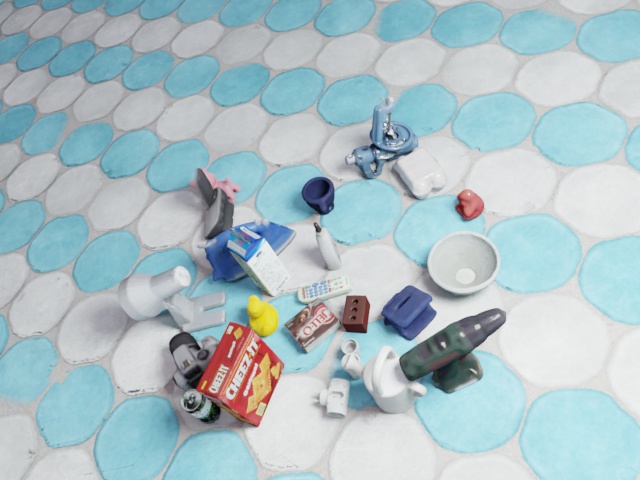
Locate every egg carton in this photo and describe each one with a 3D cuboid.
[{"bbox_3d":[0.273,-0.182,1.548,0.107,0.070,0.150,-29,53,-1],"label":"egg carton"}]

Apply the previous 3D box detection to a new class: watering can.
[{"bbox_3d":[0.134,0.288,1.204,0.172,0.194,0.101,-6,56,16],"label":"watering can"}]

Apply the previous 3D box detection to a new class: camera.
[{"bbox_3d":[-0.314,0.282,1.424,0.143,0.101,0.136,-37,53,-7],"label":"camera"}]

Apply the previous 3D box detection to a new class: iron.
[{"bbox_3d":[-0.200,0.001,1.546,0.258,0.142,0.118,-28,53,0],"label":"iron"}]

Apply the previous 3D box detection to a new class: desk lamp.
[{"bbox_3d":[-0.374,0.148,1.464,0.203,0.214,0.118,-15,54,9],"label":"desk lamp"}]

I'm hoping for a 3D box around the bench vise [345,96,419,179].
[{"bbox_3d":[0.165,-0.272,1.552,0.207,0.220,0.121,-43,54,-11],"label":"bench vise"}]

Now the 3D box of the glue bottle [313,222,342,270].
[{"bbox_3d":[0.013,0.005,1.449,0.037,0.173,0.078,-17,54,8],"label":"glue bottle"}]

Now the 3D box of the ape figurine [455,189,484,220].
[{"bbox_3d":[0.373,-0.096,1.441,0.076,0.092,0.078,1,58,20],"label":"ape figurine"}]

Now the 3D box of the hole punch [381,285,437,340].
[{"bbox_3d":[0.201,0.161,1.330,0.109,0.091,0.100,-44,55,-12],"label":"hole punch"}]

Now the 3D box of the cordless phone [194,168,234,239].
[{"bbox_3d":[-0.322,-0.104,1.632,0.094,0.185,0.147,-15,54,10],"label":"cordless phone"}]

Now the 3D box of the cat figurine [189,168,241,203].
[{"bbox_3d":[-0.318,-0.170,1.716,0.127,0.118,0.067,1,58,20],"label":"cat figurine"}]

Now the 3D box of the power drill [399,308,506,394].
[{"bbox_3d":[0.280,0.235,1.180,0.229,0.209,0.075,-26,53,1],"label":"power drill"}]

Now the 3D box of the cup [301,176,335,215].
[{"bbox_3d":[0.009,-0.104,1.572,0.091,0.095,0.117,-22,53,4],"label":"cup"}]

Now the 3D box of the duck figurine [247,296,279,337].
[{"bbox_3d":[-0.152,0.186,1.441,0.077,0.086,0.104,-27,53,0],"label":"duck figurine"}]

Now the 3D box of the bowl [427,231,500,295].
[{"bbox_3d":[0.341,0.066,1.355,0.167,0.075,0.167,-9,55,14],"label":"bowl"}]
